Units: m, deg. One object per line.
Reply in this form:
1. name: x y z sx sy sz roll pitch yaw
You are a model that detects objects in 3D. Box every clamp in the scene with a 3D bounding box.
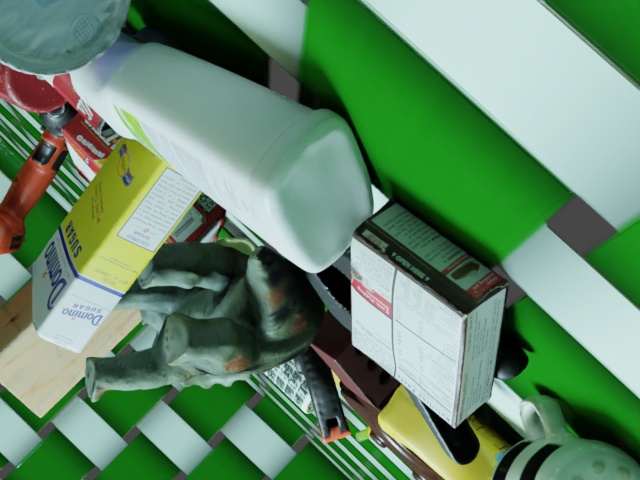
1. clamp: -0.009 0.107 1.017 0.120 0.039 0.171 58 -163 -80
2. clamp: 0.052 0.050 0.722 0.210 0.036 0.165 48 155 14

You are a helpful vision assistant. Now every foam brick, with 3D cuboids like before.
1. foam brick: 0.034 0.098 0.937 0.051 0.053 0.078 30 163 52

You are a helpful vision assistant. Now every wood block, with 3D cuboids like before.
1. wood block: -0.261 0.074 1.142 0.090 0.206 0.091 51 170 -30

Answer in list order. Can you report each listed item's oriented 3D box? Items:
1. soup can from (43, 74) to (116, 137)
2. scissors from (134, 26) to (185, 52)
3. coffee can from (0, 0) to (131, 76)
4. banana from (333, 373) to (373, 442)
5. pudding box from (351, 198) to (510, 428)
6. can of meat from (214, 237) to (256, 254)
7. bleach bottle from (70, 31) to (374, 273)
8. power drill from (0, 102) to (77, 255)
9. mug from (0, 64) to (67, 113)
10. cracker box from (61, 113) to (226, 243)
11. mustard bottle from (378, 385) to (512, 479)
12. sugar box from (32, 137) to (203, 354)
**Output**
1. soup can: -0.175 -0.136 0.799 0.102 0.068 0.068 44 169 2
2. scissors: -0.063 -0.089 0.703 0.202 0.016 0.096 31 163 48
3. coffee can: -0.191 -0.166 0.663 0.140 0.102 0.102 30 162 52
4. banana: 0.049 0.172 1.128 0.197 0.070 0.037 66 -163 -49
5. pudding box: 0.060 0.044 0.620 0.090 0.039 0.113 37 151 30
6. can of meat: -0.093 0.052 1.116 0.084 0.057 0.102 127 140 -76
7. bleach bottle: -0.082 -0.076 0.650 0.251 0.068 0.102 33 162 34
8. power drill: -0.298 -0.074 1.112 0.057 0.187 0.184 36 180 -3
9. mug: -0.277 -0.176 0.985 0.082 0.093 0.117 28 143 42
10. cracker box: -0.175 -0.053 1.087 0.164 0.072 0.214 45 170 0
11. mustard bottle: 0.139 0.187 0.852 0.192 0.058 0.096 38 -173 23
12. sugar box: -0.151 -0.011 0.782 0.048 0.176 0.093 30 -158 -31
